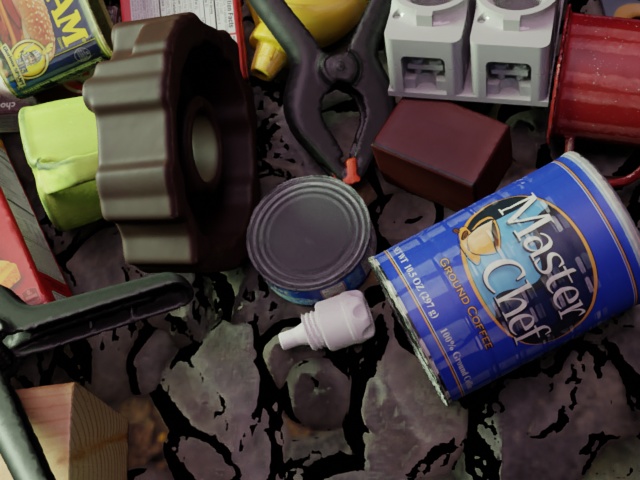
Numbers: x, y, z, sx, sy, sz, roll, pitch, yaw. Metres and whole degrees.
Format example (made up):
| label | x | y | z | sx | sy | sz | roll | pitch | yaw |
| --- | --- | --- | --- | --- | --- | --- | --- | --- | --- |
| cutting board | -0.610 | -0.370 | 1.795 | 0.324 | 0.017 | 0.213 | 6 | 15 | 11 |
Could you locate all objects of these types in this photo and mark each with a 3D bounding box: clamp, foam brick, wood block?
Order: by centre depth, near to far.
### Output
| label | x | y | z | sx | sy | sz | roll | pitch | yaw |
| --- | --- | --- | --- | --- | --- | --- | --- | --- | --- |
| clamp | -0.197 | 0.076 | 0.639 | 0.210 | 0.036 | 0.164 | 5 | 48 | 19 |
| wood block | -0.236 | 0.157 | 0.678 | 0.206 | 0.090 | 0.090 | -9 | 63 | 10 |
| foam brick | 0.083 | -0.058 | 0.722 | 0.078 | 0.053 | 0.051 | 25 | 73 | 22 |
| clamp | 0.020 | -0.125 | 0.749 | 0.120 | 0.039 | 0.171 | -15 | 91 | -2 |

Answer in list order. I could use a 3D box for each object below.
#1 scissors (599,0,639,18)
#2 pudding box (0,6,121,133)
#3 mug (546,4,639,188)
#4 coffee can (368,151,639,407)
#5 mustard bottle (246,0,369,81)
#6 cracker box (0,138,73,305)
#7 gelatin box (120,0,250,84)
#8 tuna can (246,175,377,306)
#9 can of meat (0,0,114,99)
| label | x | y | z | sx | sy | sz | roll | pitch | yaw |
| --- | --- | --- | --- | --- | --- | --- | --- | --- | --- |
| scissors | 0.191 | -0.181 | 0.774 | 0.202 | 0.016 | 0.096 | 18 | 70 | 21 |
| pudding box | -0.209 | -0.132 | 0.836 | 0.113 | 0.039 | 0.090 | -4 | 66 | 13 |
| mug | 0.193 | -0.091 | 0.694 | 0.081 | 0.093 | 0.117 | 9 | 84 | 12 |
| coffee can | 0.114 | 0.023 | 0.647 | 0.140 | 0.102 | 0.103 | -28 | 62 | 0 |
| mustard bottle | -0.003 | -0.203 | 0.808 | 0.096 | 0.058 | 0.191 | 20 | 71 | 19 |
| cracker box | -0.289 | 0.001 | 0.755 | 0.164 | 0.072 | 0.214 | -29 | 74 | 0 |
| gelatin box | -0.099 | -0.145 | 0.787 | 0.089 | 0.030 | 0.073 | -6 | 83 | 2 |
| tuna can | -0.005 | 0.001 | 0.726 | 0.086 | 0.033 | 0.086 | -5 | 64 | 11 |
| can of meat | -0.203 | -0.164 | 0.782 | 0.084 | 0.057 | 0.102 | -22 | 92 | 5 |
